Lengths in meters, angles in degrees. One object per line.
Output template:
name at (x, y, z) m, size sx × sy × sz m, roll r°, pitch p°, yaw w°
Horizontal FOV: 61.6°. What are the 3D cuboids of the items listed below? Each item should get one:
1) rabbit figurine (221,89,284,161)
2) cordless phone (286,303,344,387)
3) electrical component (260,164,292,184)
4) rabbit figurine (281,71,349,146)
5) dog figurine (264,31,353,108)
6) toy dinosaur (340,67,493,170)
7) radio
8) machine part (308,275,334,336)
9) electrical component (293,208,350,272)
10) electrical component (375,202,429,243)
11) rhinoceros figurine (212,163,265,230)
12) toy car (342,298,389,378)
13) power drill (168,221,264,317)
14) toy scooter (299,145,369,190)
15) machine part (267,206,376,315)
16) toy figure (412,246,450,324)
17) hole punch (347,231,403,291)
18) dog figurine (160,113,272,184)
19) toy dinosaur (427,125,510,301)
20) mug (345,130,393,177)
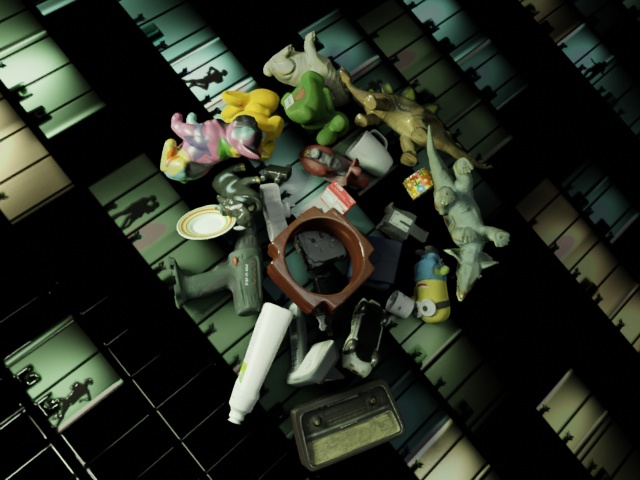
rabbit figurine at (-0.159, -0.294, 1.285) m, size 0.162 × 0.121 × 0.173 m, roll 17°, pitch 58°, yaw 1°
cordless phone at (-0.022, 0.216, 1.148) m, size 0.089 × 0.146 × 0.184 m, roll 1°, pitch 72°, yaw -27°
electrical component at (-0.102, -0.160, 1.276) m, size 0.063 × 0.021 × 0.094 m, roll 13°, pitch 33°, yaw 12°
rabbit figurine at (0.014, -0.301, 1.293) m, size 0.170 × 0.121 × 0.159 m, roll 26°, pitch 26°, yaw -37°
dog figurine at (-0.026, -0.395, 1.345) m, size 0.172 × 0.121 × 0.190 m, roll -27°, pitch 102°, yaw 14°
toy dinosaur at (0.241, -0.285, 1.339) m, size 0.471 × 0.105 × 0.198 m, roll 36°, pitch 44°, yaw -9°
radio at (0.056, 0.389, 1.156) m, size 0.230 × 0.073 × 0.131 m, roll -15°, pitch 80°, yaw -18°
machine part at (0.005, 0.144, 1.216) m, size 0.039 × 0.084 × 0.139 m, roll -18°, pitch 65°, yaw 16°
electrical component at (-0.003, -0.004, 1.258) m, size 0.115 × 0.058 × 0.134 m, roll -19°, pitch 81°, yaw -20°
electrical component at (0.206, -0.032, 1.322) m, size 0.119 × 0.048 × 0.075 m, roll 27°, pitch 71°, yaw -6°
rhinoceros figurine at (-0.182, -0.097, 1.185) m, size 0.112 × 0.073 × 0.190 m, roll -18°, pitch 43°, yaw -19°
toy car at (0.101, 0.213, 1.200) m, size 0.073 × 0.056 × 0.202 m, roll 30°, pitch 42°, yaw -7°
power drill at (-0.225, 0.062, 1.178) m, size 0.207 × 0.086 × 0.232 m, roll -5°, pitch 68°, yaw -22°
toy scooter at (0.039, -0.173, 1.270) m, size 0.184 × 0.135 × 0.075 m, roll 24°, pitch 88°, yaw -7°
machine part at (0.001, 0.045, 1.165) m, size 0.201 × 0.087 × 0.201 m, roll 45°, pitch 68°, yaw 6°
toy figure at (0.268, 0.109, 1.283) m, size 0.089 × 0.082 × 0.180 m, roll 6°, pitch 72°, yaw -10°
hole punch at (0.130, 0.050, 1.262) m, size 0.116 × 0.092 × 0.142 m, roll 16°, pitch 76°, yaw -5°
dog figurine at (-0.222, -0.193, 1.179) m, size 0.219 × 0.108 × 0.191 m, roll 20°, pitch 102°, yaw 11°
toy dinosaur at (0.331, -0.067, 1.285) m, size 0.131 × 0.192 × 0.404 m, roll -16°, pitch 83°, yaw -6°
mug at (0.132, -0.216, 1.343) m, size 0.107 × 0.081 × 0.109 m, roll 42°, pitch 60°, yaw -11°
